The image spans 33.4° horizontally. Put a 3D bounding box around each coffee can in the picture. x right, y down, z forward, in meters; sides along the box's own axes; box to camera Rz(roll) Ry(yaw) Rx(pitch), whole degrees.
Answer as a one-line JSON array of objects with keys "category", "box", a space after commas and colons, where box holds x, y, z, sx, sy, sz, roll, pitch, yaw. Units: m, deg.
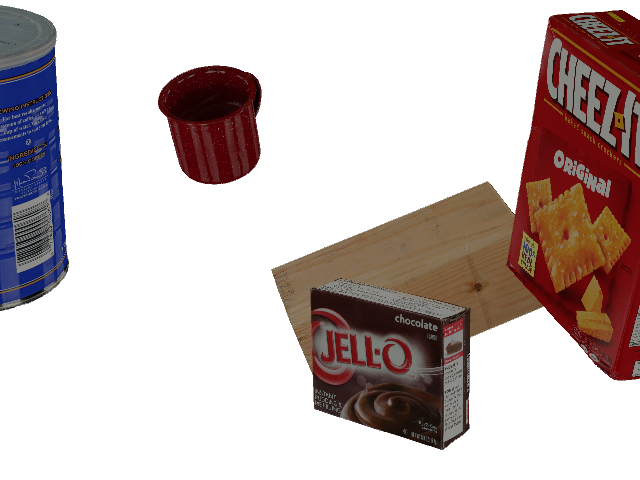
[{"category": "coffee can", "box": [-0.191, -0.046, 0.575, 0.103, 0.140, 0.103, 3, 27, -2]}]

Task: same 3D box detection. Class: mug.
[{"category": "mug", "box": [-0.096, -0.116, 1.033, 0.093, 0.081, 0.117, 20, 50, 26]}]

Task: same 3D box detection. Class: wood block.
[{"category": "wood block", "box": [0.074, 0.042, 0.921, 0.206, 0.091, 0.090, -22, 33, -2]}]

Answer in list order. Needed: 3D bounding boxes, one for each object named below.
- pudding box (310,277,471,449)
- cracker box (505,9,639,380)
[{"category": "pudding box", "box": [0.046, 0.080, 0.716, 0.114, 0.090, 0.039, 10, 20, 37]}, {"category": "cracker box", "box": [0.208, -0.034, 0.756, 0.072, 0.214, 0.164, -8, 32, -17]}]
